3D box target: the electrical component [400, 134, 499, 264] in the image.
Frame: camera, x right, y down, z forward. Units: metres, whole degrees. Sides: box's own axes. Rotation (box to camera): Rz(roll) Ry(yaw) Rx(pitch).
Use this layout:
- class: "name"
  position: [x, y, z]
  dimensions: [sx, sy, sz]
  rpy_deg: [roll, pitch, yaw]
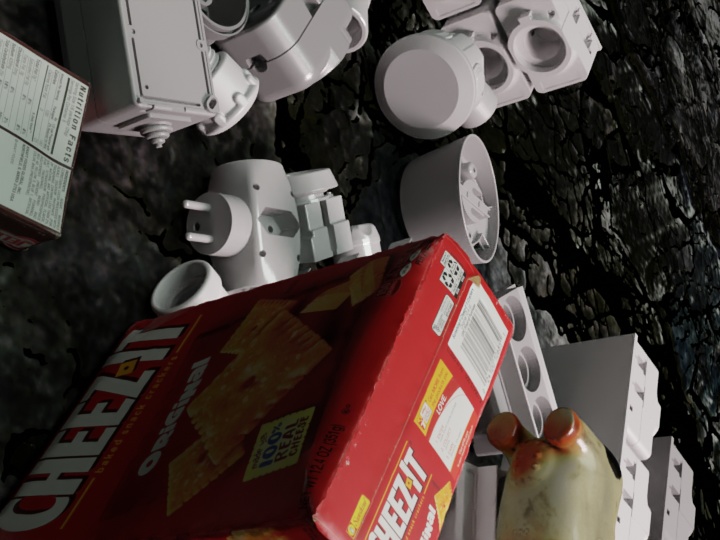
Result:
- class: "electrical component"
  position: [0.077, -0.051, 0.838]
  dimensions: [0.099, 0.064, 0.099]
  rpy_deg: [22, 62, -49]

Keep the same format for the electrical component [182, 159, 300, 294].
- class: "electrical component"
  position: [-0.075, -0.026, 0.637]
  dimensions: [0.079, 0.043, 0.077]
  rpy_deg: [7, 74, -53]

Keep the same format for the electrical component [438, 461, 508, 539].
- class: "electrical component"
  position: [0.079, 0.205, 0.759]
  dimensions: [0.079, 0.063, 0.121]
  rpy_deg: [32, 55, -45]

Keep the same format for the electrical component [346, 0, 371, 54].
- class: "electrical component"
  position: [-0.011, -0.195, 0.786]
  dimensions: [0.044, 0.044, 0.065]
  rpy_deg: [48, 40, -35]

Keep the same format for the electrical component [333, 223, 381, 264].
- class: "electrical component"
  position: [0.000, 0.000, 0.742]
  dimensions: [0.035, 0.035, 0.061]
  rpy_deg: [-12, 91, -55]

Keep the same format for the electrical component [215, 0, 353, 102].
- class: "electrical component"
  position: [-0.046, -0.158, 0.712]
  dimensions: [0.059, 0.054, 0.095]
  rpy_deg: [53, 42, -30]

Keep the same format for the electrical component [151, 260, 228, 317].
- class: "electrical component"
  position: [-0.089, 0.024, 0.608]
  dimensions: [0.046, 0.040, 0.040]
  rpy_deg: [55, 40, -36]

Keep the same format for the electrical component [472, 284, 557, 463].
- class: "electrical component"
  position: [0.107, 0.081, 0.838]
  dimensions: [0.079, 0.063, 0.121]
  rpy_deg: [-23, 98, -54]

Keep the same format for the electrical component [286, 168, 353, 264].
- class: "electrical component"
  position: [-0.035, -0.035, 0.696]
  dimensions: [0.066, 0.048, 0.055]
  rpy_deg: [-21, 104, -55]

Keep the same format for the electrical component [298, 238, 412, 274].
- class: "electrical component"
  position: [0.003, 0.028, 0.661]
  dimensions: [0.063, 0.121, 0.078]
  rpy_deg: [54, 41, -25]

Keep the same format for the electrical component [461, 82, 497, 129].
- class: "electrical component"
  position: [0.082, -0.152, 0.899]
  dimensions: [0.078, 0.040, 0.040]
  rpy_deg: [40, 49, -40]

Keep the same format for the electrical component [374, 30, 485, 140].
- class: "electrical component"
  position: [0.056, -0.145, 0.828]
  dimensions: [0.051, 0.080, 0.080]
  rpy_deg: [-43, 114, -57]

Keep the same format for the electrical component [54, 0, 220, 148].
- class: "electrical component"
  position: [-0.123, -0.111, 0.584]
  dimensions: [0.062, 0.061, 0.096]
  rpy_deg: [-3, 81, -54]

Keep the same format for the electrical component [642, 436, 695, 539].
- class: "electrical component"
  position: [0.214, 0.238, 0.897]
  dimensions: [0.060, 0.105, 0.186]
  rpy_deg: [49, 44, -34]

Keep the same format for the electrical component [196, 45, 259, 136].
- class: "electrical component"
  position: [-0.095, -0.114, 0.641]
  dimensions: [0.062, 0.048, 0.048]
  rpy_deg: [44, 46, -27]

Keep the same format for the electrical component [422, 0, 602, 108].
- class: "electrical component"
  position: [0.114, -0.234, 0.913]
  dimensions: [0.186, 0.105, 0.060]
  rpy_deg: [55, 40, -27]

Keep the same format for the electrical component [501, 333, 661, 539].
- class: "electrical component"
  position: [0.179, 0.151, 0.877]
  dimensions: [0.060, 0.105, 0.186]
  rpy_deg: [48, 45, -35]
